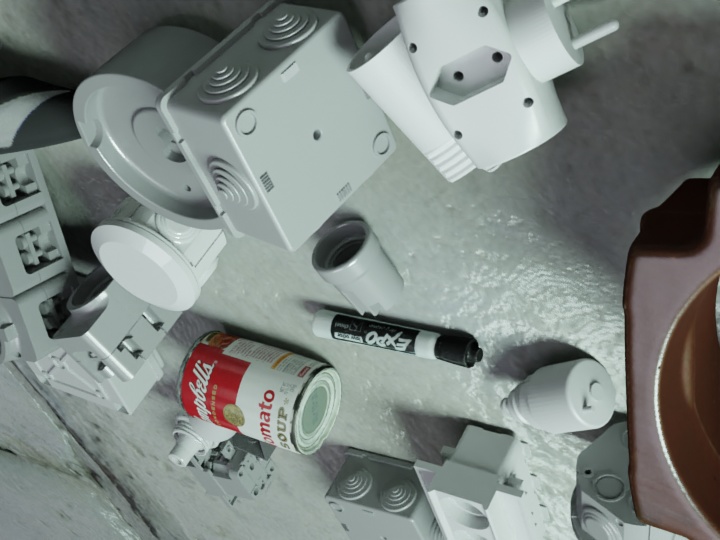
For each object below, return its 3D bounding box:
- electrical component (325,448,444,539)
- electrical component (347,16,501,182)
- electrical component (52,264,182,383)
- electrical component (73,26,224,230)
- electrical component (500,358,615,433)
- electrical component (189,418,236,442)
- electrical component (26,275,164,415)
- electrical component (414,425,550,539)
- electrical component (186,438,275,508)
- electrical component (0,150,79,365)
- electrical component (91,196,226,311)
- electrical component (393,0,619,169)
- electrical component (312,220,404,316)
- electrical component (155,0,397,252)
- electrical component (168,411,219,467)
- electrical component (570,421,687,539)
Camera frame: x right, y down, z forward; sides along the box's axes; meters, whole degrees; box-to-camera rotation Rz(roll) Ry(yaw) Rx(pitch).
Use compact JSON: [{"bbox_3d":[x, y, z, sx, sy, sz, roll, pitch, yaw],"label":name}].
[{"bbox_3d":[0.029,0.194,0.856,0.100,0.048,0.099,7,139,34],"label":"electrical component"},{"bbox_3d":[0.037,-0.076,0.492,0.081,0.043,0.043,45,146,-19],"label":"electrical component"},{"bbox_3d":[-0.169,0.028,0.767,0.050,0.089,0.055,-9,129,47],"label":"electrical component"},{"bbox_3d":[-0.092,-0.081,0.582,0.108,0.060,0.108,23,146,16],"label":"electrical component"},{"bbox_3d":[0.113,0.076,0.633,0.040,0.040,0.078,45,146,-18],"label":"electrical component"},{"bbox_3d":[-0.109,0.107,0.868,0.044,0.044,0.065,35,143,-3],"label":"electrical component"},{"bbox_3d":[-0.233,0.057,0.893,0.109,0.056,0.108,14,143,27],"label":"electrical component"},{"bbox_3d":[0.093,0.168,0.752,0.079,0.063,0.121,11,142,31],"label":"electrical component"},{"bbox_3d":[-0.115,0.176,0.962,0.064,0.042,0.081,5,139,34],"label":"electrical component"},{"bbox_3d":[-0.263,-0.014,0.771,0.089,0.062,0.150,3,115,39],"label":"electrical component"},{"bbox_3d":[-0.133,-0.015,0.715,0.080,0.051,0.080,22,147,16],"label":"electrical component"},{"bbox_3d":[0.065,-0.092,0.441,0.079,0.043,0.077,-23,104,28],"label":"electrical component"},{"bbox_3d":[0.000,0.000,0.632,0.040,0.040,0.046,0,141,41],"label":"electrical component"},{"bbox_3d":[-0.035,-0.069,0.515,0.048,0.099,0.099,21,148,41],"label":"electrical component"},{"bbox_3d":[-0.139,0.137,0.912,0.043,0.062,0.043,22,146,16],"label":"electrical component"},{"bbox_3d":[0.164,0.132,0.629,0.080,0.080,0.051,15,138,26],"label":"electrical component"}]
